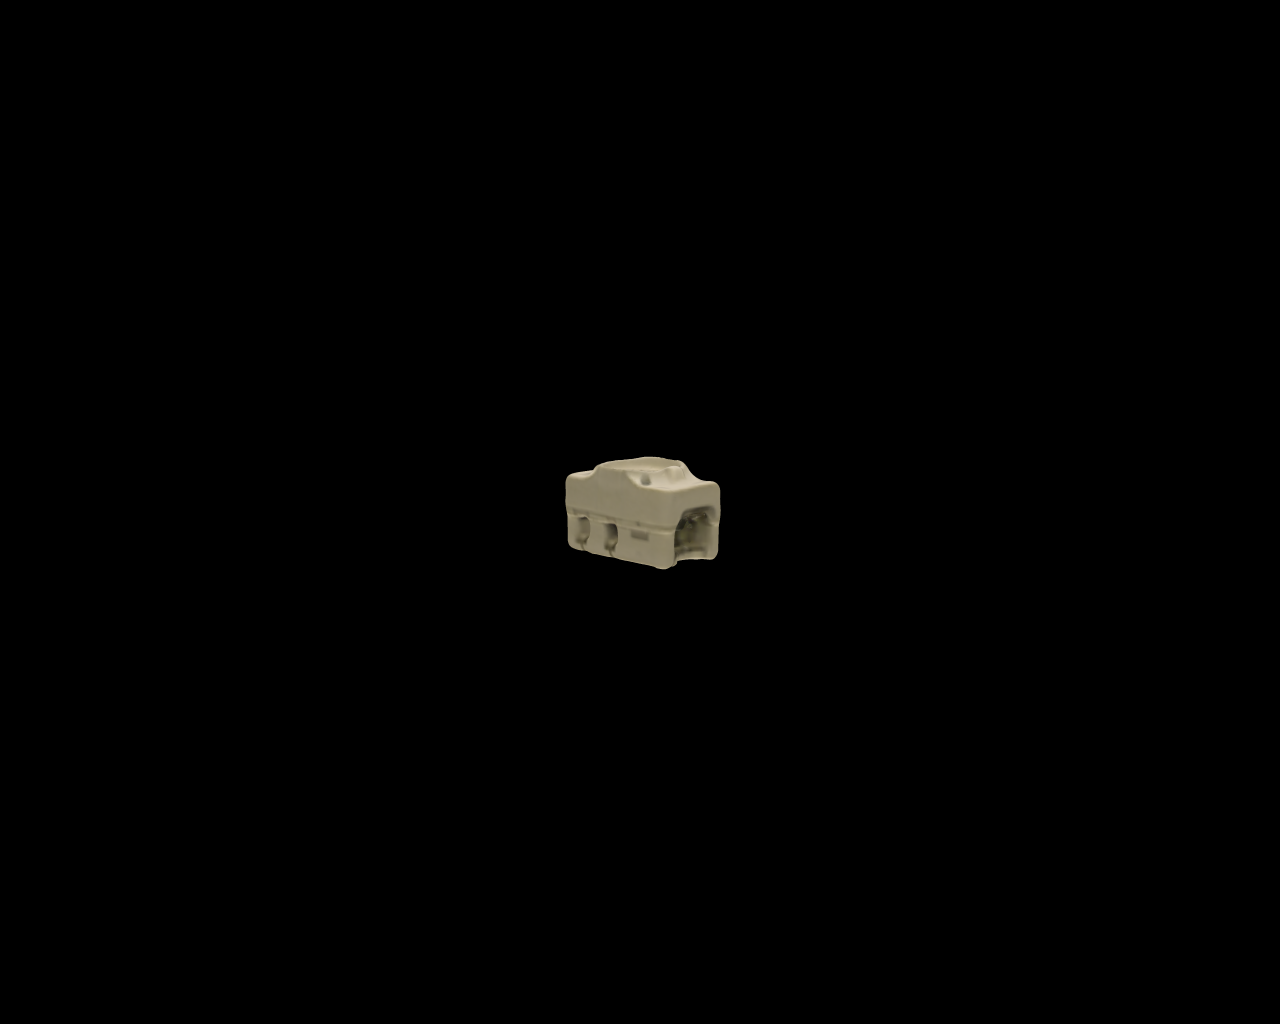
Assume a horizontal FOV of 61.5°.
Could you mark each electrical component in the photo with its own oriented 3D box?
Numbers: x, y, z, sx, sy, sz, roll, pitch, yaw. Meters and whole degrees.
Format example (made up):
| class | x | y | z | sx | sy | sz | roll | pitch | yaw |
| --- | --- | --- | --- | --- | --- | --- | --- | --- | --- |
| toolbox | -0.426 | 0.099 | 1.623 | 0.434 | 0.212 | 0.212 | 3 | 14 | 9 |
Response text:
| class | x | y | z | sx | sy | sz | roll | pitch | yaw |
| --- | --- | --- | --- | --- | --- | --- | --- | --- | --- |
| electrical component | 0.001 | -0.003 | 0.650 | 0.050 | 0.055 | 0.089 | -10 | 15 | -42 |
